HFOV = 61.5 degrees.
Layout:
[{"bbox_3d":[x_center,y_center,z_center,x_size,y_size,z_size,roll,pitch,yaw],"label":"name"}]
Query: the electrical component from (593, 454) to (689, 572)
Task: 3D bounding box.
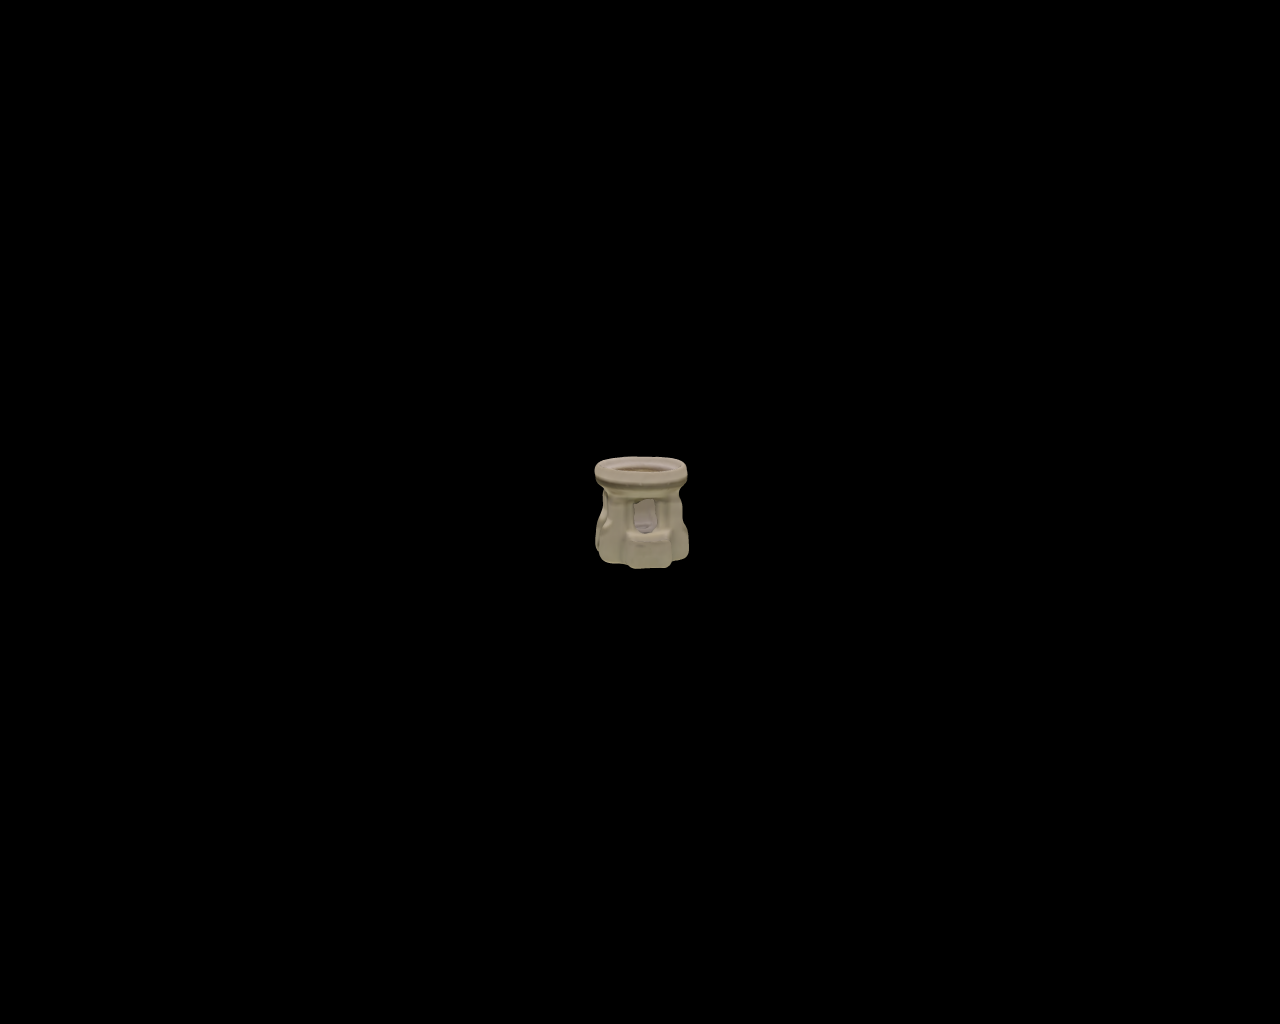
[{"bbox_3d":[0.001,-0.003,0.650,0.058,0.057,0.078,-2,14,-7],"label":"electrical component"}]
